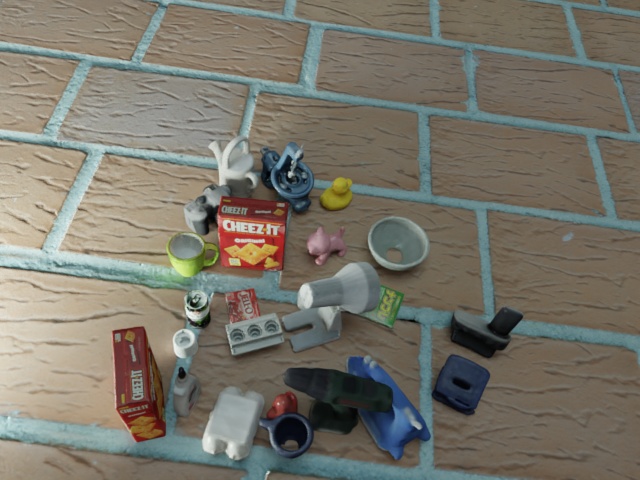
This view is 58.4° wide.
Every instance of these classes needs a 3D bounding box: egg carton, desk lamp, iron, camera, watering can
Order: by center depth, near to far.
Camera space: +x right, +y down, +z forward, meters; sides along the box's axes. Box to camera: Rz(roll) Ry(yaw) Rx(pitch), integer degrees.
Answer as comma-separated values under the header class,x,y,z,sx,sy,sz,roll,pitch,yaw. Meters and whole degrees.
class,x,y,z,sx,sy,sz,roll,pitch,yaw
egg carton,-0.184,0.390,1.225,0.107,0.069,0.150,13,54,3
iron,0.139,0.337,1.259,0.119,0.141,0.257,-25,61,-22
desk lamp,0.025,0.152,1.334,0.203,0.213,0.117,-16,58,-18
camera,-0.269,-0.073,1.531,0.136,0.101,0.143,41,60,21
watering can,-0.237,-0.211,1.577,0.172,0.194,0.101,20,54,8

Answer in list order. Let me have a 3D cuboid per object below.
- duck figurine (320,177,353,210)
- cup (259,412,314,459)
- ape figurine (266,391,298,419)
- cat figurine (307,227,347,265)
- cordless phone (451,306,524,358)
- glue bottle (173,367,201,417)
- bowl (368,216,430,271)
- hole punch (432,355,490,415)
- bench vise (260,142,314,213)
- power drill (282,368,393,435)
class,x,y,z,sx,sy,sz,roll,pitch,yaw
duck figurine,0.050,-0.139,1.627,0.105,0.086,0.077,-27,61,-24
cup,-0.074,0.416,1.204,0.117,0.095,0.092,20,54,8
ape figurine,-0.080,0.363,1.244,0.078,0.092,0.076,-21,59,-20
cat figurine,0.014,0.005,1.498,0.128,0.118,0.067,-26,61,-23
cordless phone,0.399,0.190,1.370,0.147,0.185,0.094,21,54,8
glue bottle,-0.285,0.309,1.207,0.037,0.173,0.078,16,54,5
bowl,0.206,0.023,1.536,0.167,0.075,0.167,3,54,-4
hole punch,0.325,0.333,1.316,0.108,0.091,0.101,24,55,11
bench vise,-0.103,-0.198,1.568,0.207,0.220,0.122,31,57,15
power drill,0.031,0.337,1.204,0.229,0.208,0.075,7,54,-2
